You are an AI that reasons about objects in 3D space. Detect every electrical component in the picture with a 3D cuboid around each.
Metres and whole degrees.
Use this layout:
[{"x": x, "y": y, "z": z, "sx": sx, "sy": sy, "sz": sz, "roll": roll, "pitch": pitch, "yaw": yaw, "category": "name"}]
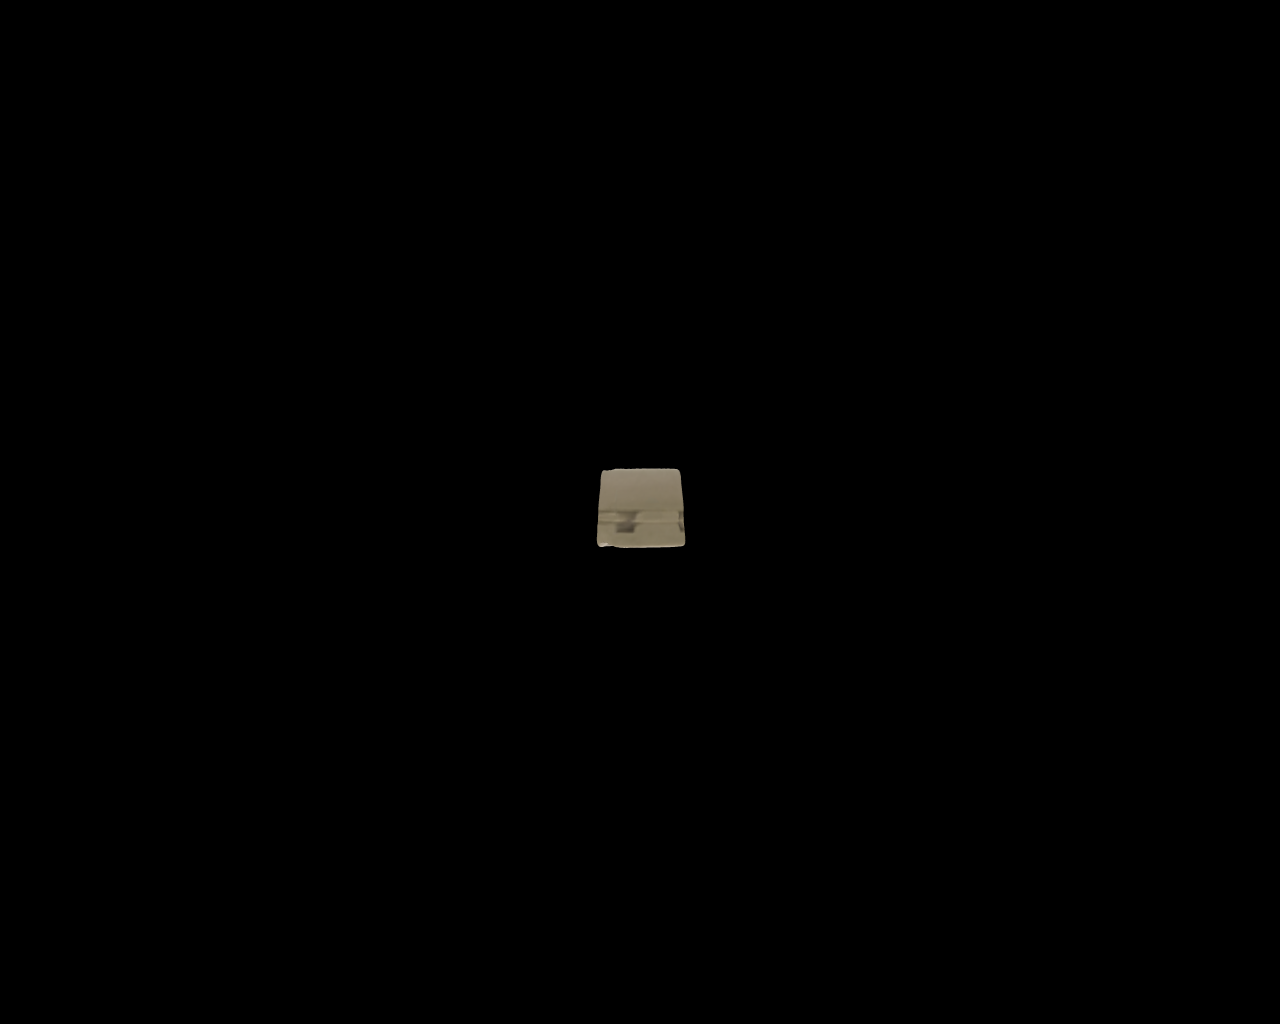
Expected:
[{"x": 0.001, "y": -0.003, "z": 0.650, "sx": 0.055, "sy": 0.047, "sz": 0.055, "roll": 0, "pitch": 0, "yaw": 0, "category": "electrical component"}]
